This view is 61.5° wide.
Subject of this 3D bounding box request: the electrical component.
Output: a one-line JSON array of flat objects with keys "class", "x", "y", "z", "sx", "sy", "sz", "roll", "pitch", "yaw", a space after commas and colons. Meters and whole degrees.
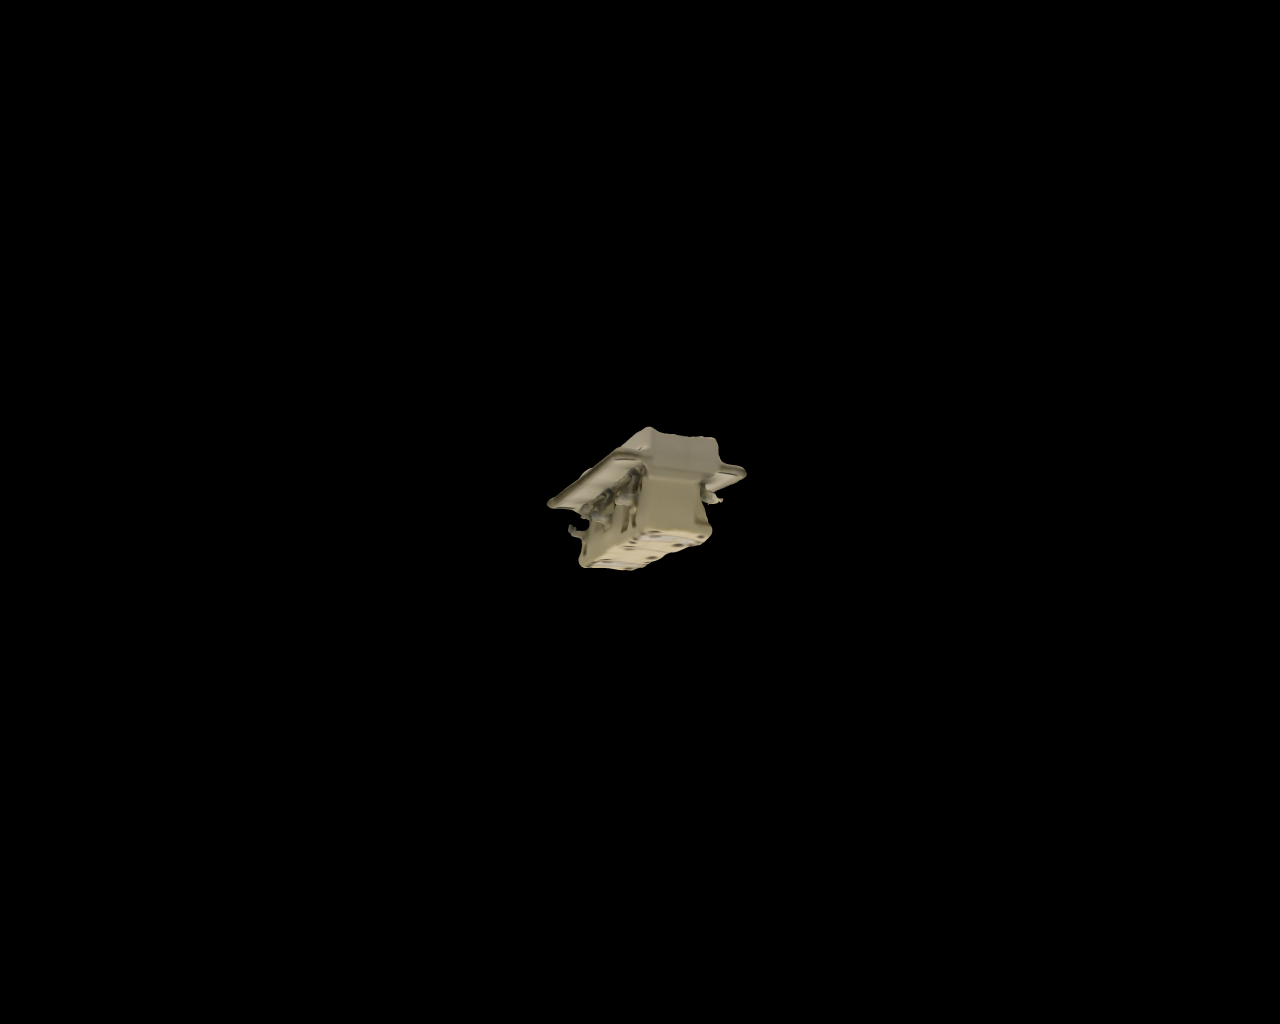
[{"class": "electrical component", "x": 0.001, "y": -0.003, "z": 0.650, "sx": 0.079, "sy": 0.063, "sz": 0.121, "roll": 6, "pitch": -15, "yaw": -23}]
